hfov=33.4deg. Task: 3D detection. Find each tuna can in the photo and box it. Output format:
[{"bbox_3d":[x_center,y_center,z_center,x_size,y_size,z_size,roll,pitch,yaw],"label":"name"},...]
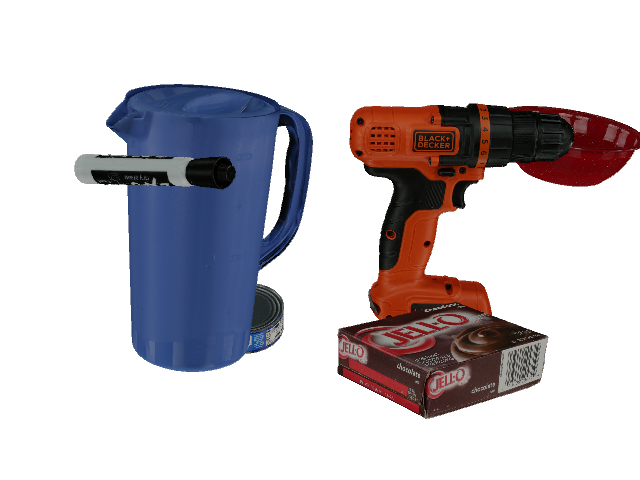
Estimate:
[{"bbox_3d":[-0.083,0.086,1.186,0.086,0.034,0.086,0,36,0],"label":"tuna can"}]

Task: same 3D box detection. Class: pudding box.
[{"bbox_3d":[0.081,0.077,0.715,0.113,0.039,0.090,-7,18,-37],"label":"pudding box"}]

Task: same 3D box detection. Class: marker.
[{"bbox_3d":[-0.100,-0.042,0.638,0.121,0.020,0.020,4,3,36],"label":"marker"}]

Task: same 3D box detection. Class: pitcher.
[{"bbox_3d":[-0.100,-0.013,0.950,0.149,0.243,0.144,10,20,13],"label":"pitcher"}]

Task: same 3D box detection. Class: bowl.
[{"bbox_3d":[0.270,-0.100,1.176,0.162,0.055,0.162,6,23,-3],"label":"bowl"}]

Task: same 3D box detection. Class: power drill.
[{"bbox_3d":[0.113,-0.022,0.893,0.184,0.188,0.057,2,16,-1],"label":"power drill"}]
